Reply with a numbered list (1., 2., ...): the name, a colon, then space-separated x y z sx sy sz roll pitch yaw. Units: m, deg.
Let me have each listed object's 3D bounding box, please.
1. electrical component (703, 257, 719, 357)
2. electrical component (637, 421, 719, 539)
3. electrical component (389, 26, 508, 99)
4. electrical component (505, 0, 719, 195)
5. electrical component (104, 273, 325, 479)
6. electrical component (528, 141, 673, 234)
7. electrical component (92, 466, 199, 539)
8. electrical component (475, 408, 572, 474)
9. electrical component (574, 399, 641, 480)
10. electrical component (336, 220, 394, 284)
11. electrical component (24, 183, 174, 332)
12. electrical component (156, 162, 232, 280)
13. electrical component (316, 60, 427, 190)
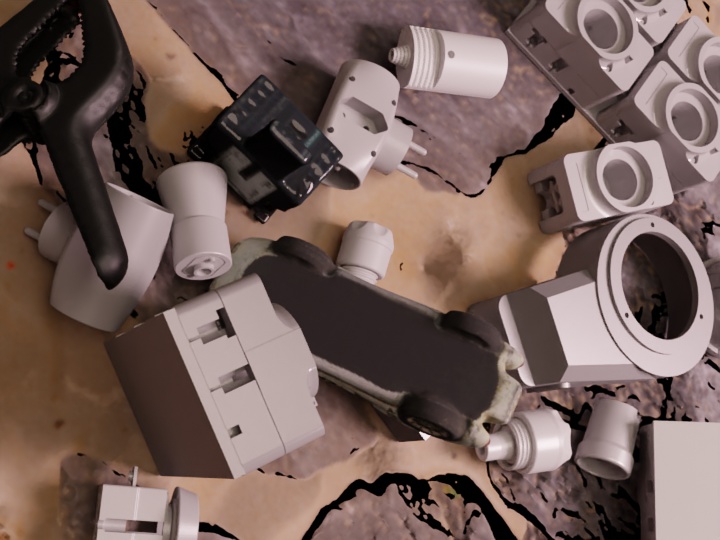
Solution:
1. electrical component: 0.295 0.027 0.833 0.080 0.051 0.080 5 78 -24
2. electrical component: 0.254 0.202 0.752 0.105 0.060 0.186 1 78 3
3. electrical component: 0.059 -0.147 0.761 0.081 0.043 0.043 2 79 -24
4. electrical component: 0.218 -0.160 0.828 0.186 0.060 0.105 43 66 -12
5. electrical component: -0.082 0.061 0.596 0.062 0.150 0.089 -23 91 -26
6. electrical component: 0.180 -0.062 0.794 0.089 0.056 0.050 -11 85 -26
7. electrical component: -0.124 0.148 0.620 0.055 0.048 0.066 8 77 -16
8. electrical component: 0.110 0.118 0.734 0.062 0.043 0.043 -3 82 -24
9. electrical component: 0.179 0.121 0.768 0.040 0.040 0.046 31 63 -17
10. electrical component: 0.000 0.000 0.711 0.035 0.035 0.061 22 74 -20
11. electrical component: -0.160 -0.015 0.630 0.079 0.043 0.077 27 92 12
12. electrical component: -0.099 -0.027 0.655 0.044 0.044 0.065 1 61 -25
13. electrical component: 0.009 -0.089 0.727 0.079 0.043 0.077 27 70 -17
